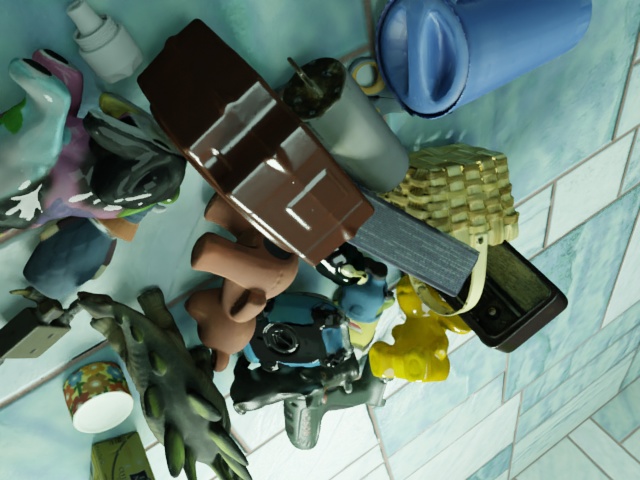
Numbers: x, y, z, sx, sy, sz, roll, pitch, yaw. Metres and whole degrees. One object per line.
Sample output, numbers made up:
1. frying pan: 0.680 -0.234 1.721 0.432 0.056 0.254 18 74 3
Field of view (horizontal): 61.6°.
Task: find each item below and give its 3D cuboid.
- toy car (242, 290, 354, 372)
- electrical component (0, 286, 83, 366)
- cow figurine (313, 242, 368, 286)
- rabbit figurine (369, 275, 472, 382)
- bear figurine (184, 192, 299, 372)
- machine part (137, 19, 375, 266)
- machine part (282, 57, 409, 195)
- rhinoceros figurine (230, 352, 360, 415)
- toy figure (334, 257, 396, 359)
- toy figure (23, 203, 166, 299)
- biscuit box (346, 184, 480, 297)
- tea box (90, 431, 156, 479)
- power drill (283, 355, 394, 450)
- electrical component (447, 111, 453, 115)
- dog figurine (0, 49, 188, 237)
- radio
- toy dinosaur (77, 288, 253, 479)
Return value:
1. toy car: -0.029 0.114 0.750 0.162 0.103 0.109 -5 113 17
2. electrical component: -0.307 0.088 0.560 0.102 0.045 0.078 -42 168 3
3. cow figurine: -0.003 -0.001 0.679 0.068 0.098 0.167 -43 134 6
4. rabbit figurine: 0.173 0.143 0.885 0.162 0.122 0.173 3 78 -29
5. bear figurine: -0.113 0.056 0.635 0.132 0.120 0.196 29 128 -20
6. machine part: -0.057 -0.082 0.487 0.087 0.202 0.200 -42 140 5
7. machine part: 0.034 -0.119 0.596 0.079 0.079 0.243 -47 140 5
8. rhinoceros figurine: -0.038 0.197 0.784 0.190 0.112 0.073 -13 99 -6
9. toy figure: 0.064 0.111 0.845 0.089 0.082 0.180 -11 127 -42
10. toy figure: -0.221 -0.011 0.530 0.154 0.058 0.064 -45 145 -4
11. biscuit box: 0.080 -0.009 0.619 0.202 0.059 0.062 28 96 -15
12. tea box: -0.261 0.364 0.734 0.068 0.170 0.098 -7 130 -35
13. power drill: 0.030 0.257 0.942 0.207 0.086 0.231 -11 123 -37
14. electrical component: 0.148 -0.190 0.678 0.094 0.021 0.063 -16 110 -39
15. dog figurine: -0.241 -0.036 0.447 0.191 0.109 0.219 33 105 -31
16. radio: 0.248 0.055 0.830 0.131 0.230 0.073 -48 139 13
17. toy dinosaur: -0.162 0.217 0.666 0.105 0.199 0.470 -30 136 -9
